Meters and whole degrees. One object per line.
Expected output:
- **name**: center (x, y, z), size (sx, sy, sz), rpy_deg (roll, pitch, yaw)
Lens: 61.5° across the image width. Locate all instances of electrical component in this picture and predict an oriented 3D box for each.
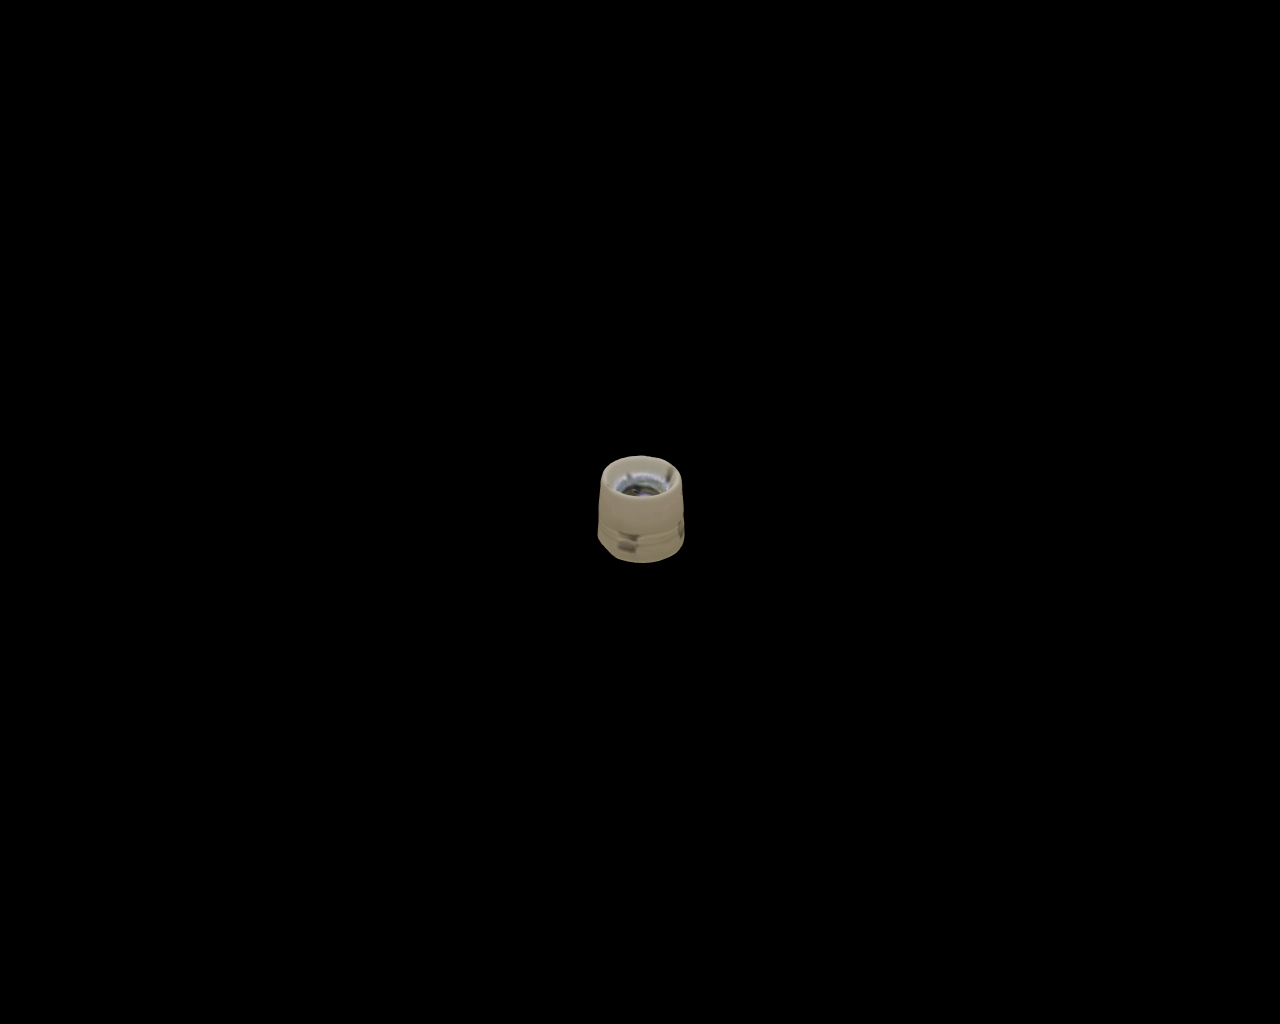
- **electrical component**: center (0.001, -0.003, 0.650), size (0.055, 0.047, 0.055), rpy_deg (0, 35, 0)
